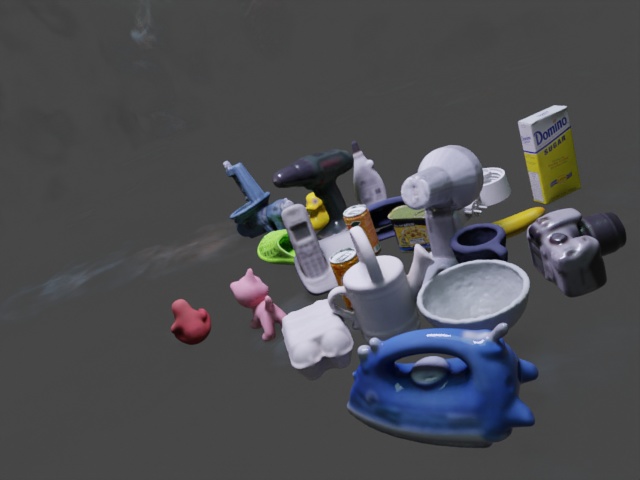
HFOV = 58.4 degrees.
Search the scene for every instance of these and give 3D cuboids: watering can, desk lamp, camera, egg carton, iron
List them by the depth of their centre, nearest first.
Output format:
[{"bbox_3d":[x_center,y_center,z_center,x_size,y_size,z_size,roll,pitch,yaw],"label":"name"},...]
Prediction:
[{"bbox_3d":[0.132,0.168,0.722,0.257,0.142,0.119,-8,26,27],"label":"iron"},{"bbox_3d":[0.414,0.002,0.909,0.137,0.101,0.143,-19,23,3],"label":"camera"},{"bbox_3d":[0.095,0.062,0.917,0.173,0.194,0.100,-29,25,-20],"label":"watering can"},{"bbox_3d":[-0.004,0.160,0.941,0.107,0.069,0.150,-22,23,-5],"label":"egg carton"},{"bbox_3d":[0.218,-0.043,1.022,0.117,0.214,0.204,-2,29,36],"label":"desk lamp"}]

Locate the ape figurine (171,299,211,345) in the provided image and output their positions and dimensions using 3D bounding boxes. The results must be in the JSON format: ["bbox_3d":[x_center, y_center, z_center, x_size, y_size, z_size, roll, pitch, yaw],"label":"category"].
[{"bbox_3d":[-0.260,0.156,1.127,0.078,0.092,0.076,-23,24,-7],"label":"ape figurine"}]

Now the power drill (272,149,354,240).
[{"bbox_3d":[0.005,-0.106,1.337,0.075,0.209,0.230,5,34,45],"label":"power drill"}]

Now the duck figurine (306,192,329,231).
[{"bbox_3d":[-0.004,-0.082,1.448,0.077,0.086,0.105,-3,29,34],"label":"duck figurine"}]

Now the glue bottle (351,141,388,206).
[{"bbox_3d":[0.111,-0.166,1.427,0.078,0.173,0.037,-18,24,6],"label":"glue bottle"}]

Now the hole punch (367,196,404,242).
[{"bbox_3d":[0.142,-0.059,1.273,0.108,0.091,0.101,-19,23,3],"label":"hole punch"}]

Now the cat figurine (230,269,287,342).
[{"bbox_3d":[-0.115,0.112,1.073,0.067,0.118,0.127,-30,25,-22],"label":"cat figurine"}]

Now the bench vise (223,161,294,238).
[{"bbox_3d":[-0.153,-0.109,1.457,0.206,0.220,0.121,-9,26,24],"label":"bench vise"}]

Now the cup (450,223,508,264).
[{"bbox_3d":[0.279,0.035,0.953,0.092,0.095,0.117,-26,24,-13],"label":"cup"}]

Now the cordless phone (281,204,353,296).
[{"bbox_3d":[0.010,0.004,1.123,0.147,0.185,0.094,-24,24,-8],"label":"cordless phone"}]

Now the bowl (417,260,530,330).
[{"bbox_3d":[0.237,0.102,0.866,0.167,0.075,0.167,-17,24,8],"label":"bowl"}]
